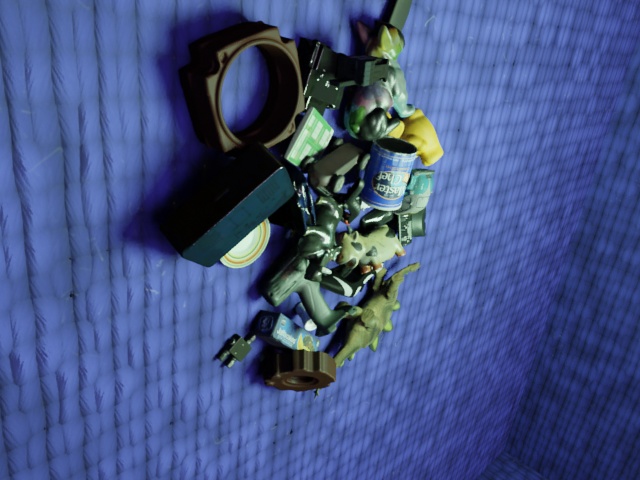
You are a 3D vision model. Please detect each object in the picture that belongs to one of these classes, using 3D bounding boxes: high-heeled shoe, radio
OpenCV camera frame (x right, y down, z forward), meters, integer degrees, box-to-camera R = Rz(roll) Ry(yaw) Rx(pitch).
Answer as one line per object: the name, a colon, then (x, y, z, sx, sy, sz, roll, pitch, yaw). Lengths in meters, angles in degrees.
high-heeled shoe: (0.083, 0.064, 1.354, 0.248, 0.086, 0.145, 12, 101, -57)
radio: (-0.155, -0.056, 0.950, 0.229, 0.073, 0.131, -41, 163, -2)

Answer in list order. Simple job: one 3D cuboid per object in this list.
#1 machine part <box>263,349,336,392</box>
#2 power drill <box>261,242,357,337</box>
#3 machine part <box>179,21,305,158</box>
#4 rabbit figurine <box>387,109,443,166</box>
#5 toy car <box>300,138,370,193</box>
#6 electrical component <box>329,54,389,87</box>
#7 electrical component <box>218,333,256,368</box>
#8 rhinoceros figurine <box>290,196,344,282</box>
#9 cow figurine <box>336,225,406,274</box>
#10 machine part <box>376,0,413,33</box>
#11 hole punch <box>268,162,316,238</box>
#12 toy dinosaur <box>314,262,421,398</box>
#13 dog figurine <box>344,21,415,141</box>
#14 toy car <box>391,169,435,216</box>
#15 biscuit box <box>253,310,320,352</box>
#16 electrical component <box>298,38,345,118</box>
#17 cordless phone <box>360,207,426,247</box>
machine part: (-0.047, 0.317, 1.289, 0.179, 0.179, 0.056, 46, 34, -50)
power drill: (-0.004, 0.098, 1.216, 0.232, 0.086, 0.207, -40, 107, -20)
machine part: (-0.125, -0.256, 0.927, 0.201, 0.087, 0.200, -34, 134, -30)
rabbit figurine: (0.190, -0.226, 1.288, 0.173, 0.122, 0.162, -33, 133, -6)
toy car: (0.035, -0.158, 1.132, 0.202, 0.089, 0.053, -44, 159, -53)
electrical component: (0.068, -0.324, 1.028, 0.119, 0.075, 0.047, -19, 124, -38)
electrical component: (-0.183, 0.238, 1.196, 0.094, 0.021, 0.063, -47, 139, -18)
rhinoceros figurine: (-0.002, -0.004, 1.161, 0.112, 0.073, 0.190, 28, 65, -29)
cow figurine: (0.112, 0.015, 1.322, 0.195, 0.085, 0.127, -23, 89, -38)
machine part: (0.165, -0.484, 1.165, 0.084, 0.039, 0.138, 17, 99, -46)
hole punch: (-0.055, -0.087, 1.086, 0.092, 0.116, 0.142, -42, 139, -36)
toy dinosaur: (0.127, 0.233, 1.486, 0.471, 0.105, 0.198, -44, 142, -17)
dog figurine: (0.113, -0.342, 1.130, 0.191, 0.109, 0.219, -41, 135, -20)
toy car: (0.212, -0.112, 1.329, 0.109, 0.162, 0.103, -7, 78, -49)
biscuit box: (-0.075, 0.230, 1.273, 0.202, 0.063, 0.059, 45, 57, -51)
electrical component: (-0.004, -0.312, 1.056, 0.115, 0.058, 0.134, 5, 107, -48)
cordless phone: (0.189, -0.037, 1.435, 0.184, 0.089, 0.146, -26, 130, -23)
